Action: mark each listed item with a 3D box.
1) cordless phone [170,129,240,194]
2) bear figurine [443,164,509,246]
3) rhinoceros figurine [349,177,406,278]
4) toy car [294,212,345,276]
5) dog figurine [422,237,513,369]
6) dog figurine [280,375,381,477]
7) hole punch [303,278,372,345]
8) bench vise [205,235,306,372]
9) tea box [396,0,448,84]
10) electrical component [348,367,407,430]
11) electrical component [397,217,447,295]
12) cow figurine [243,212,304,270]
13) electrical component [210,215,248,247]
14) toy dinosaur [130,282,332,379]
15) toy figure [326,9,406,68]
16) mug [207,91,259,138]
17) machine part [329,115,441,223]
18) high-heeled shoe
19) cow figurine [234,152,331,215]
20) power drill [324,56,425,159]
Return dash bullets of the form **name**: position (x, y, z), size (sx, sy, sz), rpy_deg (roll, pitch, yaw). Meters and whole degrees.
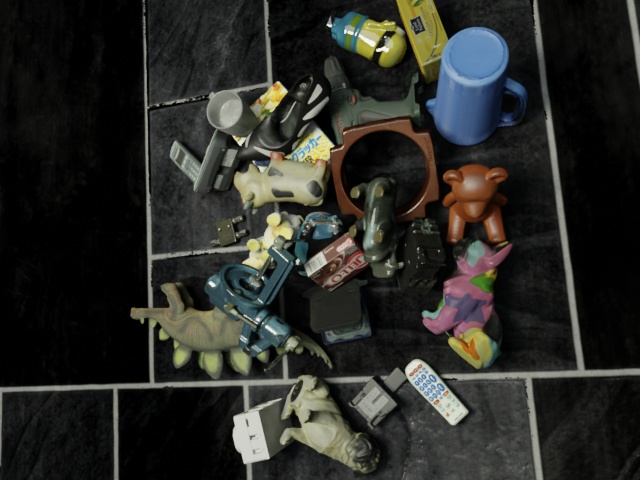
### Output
- **cordless phone**: position (-0.273, -0.203, 1.229), size (0.184, 0.088, 0.146), rpy_deg (40, 116, 32)
- **bear figurine**: position (0.287, -0.061, 0.984), size (0.120, 0.195, 0.132), rpy_deg (-2, 84, 13)
- **rhinoceros figurine**: position (0.111, -0.022, 1.007), size (0.073, 0.112, 0.190), rpy_deg (0, 95, 34)
- **toy car**: position (-0.002, -0.003, 1.104), size (0.109, 0.161, 0.103), rpy_deg (-4, 45, -5)
- **dog figurine**: position (0.298, 0.102, 0.994), size (0.192, 0.108, 0.219), rpy_deg (39, 102, 11)
- **dog figurine**: position (0.030, 0.365, 1.078), size (0.190, 0.172, 0.121), rpy_deg (30, 127, -16)
- **hole punch**: position (0.043, 0.148, 1.100), size (0.142, 0.092, 0.116), rpy_deg (-15, 49, 17)
- **bench vise**: position (-0.107, 0.102, 1.021), size (0.224, 0.129, 0.240), rpy_deg (41, 117, 20)
- **tea box**: position (0.217, -0.421, 1.101), size (0.068, 0.098, 0.169), rpy_deg (-21, 76, 13)
- **electrical component**: position (0.123, 0.307, 1.067), size (0.119, 0.047, 0.075), rpy_deg (-45, 74, 9)
- **electrical component**: position (0.187, 0.039, 1.035), size (0.058, 0.134, 0.115), rpy_deg (7, 50, -11)
- **cow figurine**: position (-0.103, 0.011, 1.157), size (0.068, 0.098, 0.167), rpy_deg (46, 116, 10)
- **electrical component**: position (-0.210, -0.019, 1.221), size (0.094, 0.021, 0.063), rpy_deg (-20, 78, 14)
- **toy dinosaur**: position (-0.203, 0.191, 1.157), size (0.472, 0.105, 0.198), rpy_deg (2, 90, 14)
- **toy figure**: position (0.099, -0.429, 1.148), size (0.180, 0.082, 0.089), rpy_deg (20, 109, 11)
- **mug**: position (-0.184, -0.261, 1.128), size (0.110, 0.107, 0.081), rpy_deg (40, 96, 22)
- **machine part**: position (0.129, -0.136, 1.064), size (0.201, 0.087, 0.201), rpy_deg (-9, 104, 13)
- **high-heeled shoe**: position (-0.082, -0.239, 1.073), size (0.249, 0.145, 0.086), rpy_deg (-31, 75, 8)
- **cow figurine**: position (-0.081, -0.111, 1.093), size (0.195, 0.085, 0.127), rpy_deg (9, 84, 11)
- **power drill**: position (0.113, -0.294, 1.127), size (0.207, 0.086, 0.232), rpy_deg (-5, 83, 12)
